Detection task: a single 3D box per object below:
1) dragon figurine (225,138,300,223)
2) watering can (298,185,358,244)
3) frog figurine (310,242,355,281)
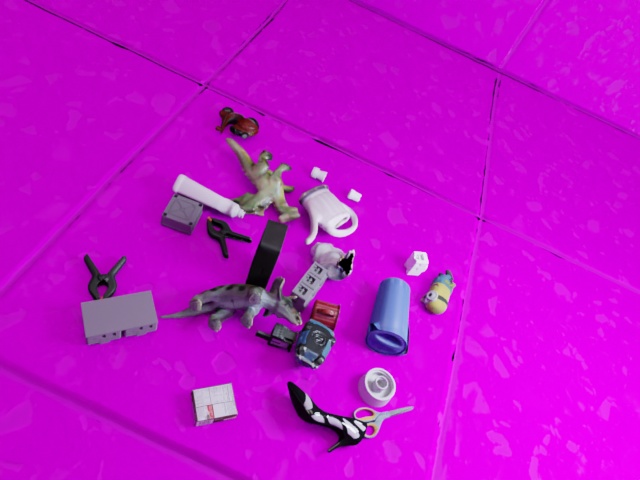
[{"bbox_3d":[-0.237,-0.201,1.892,0.411,0.248,0.119,31,-34,6],"label":"dragon figurine"},{"bbox_3d":[0.006,-0.094,1.871,0.350,0.227,0.102,-18,-28,-52],"label":"watering can"},{"bbox_3d":[0.030,0.074,1.787,0.160,0.120,0.140,9,42,34],"label":"frog figurine"}]
